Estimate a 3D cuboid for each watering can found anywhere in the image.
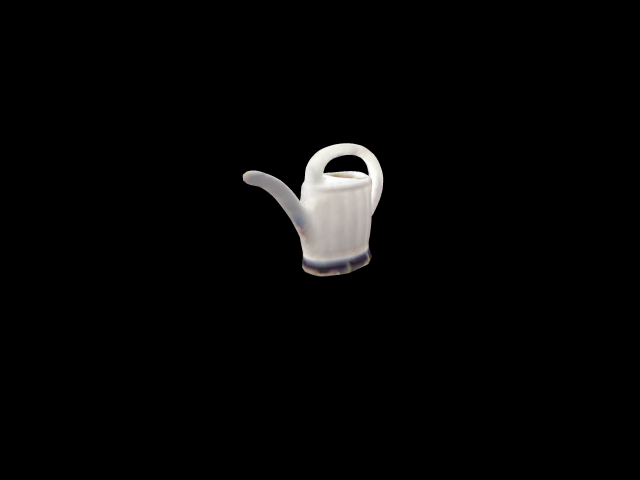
[{"bbox_3d":[0.003,-0.043,0.850,0.104,0.222,0.351,11,19,37],"label":"watering can"}]
